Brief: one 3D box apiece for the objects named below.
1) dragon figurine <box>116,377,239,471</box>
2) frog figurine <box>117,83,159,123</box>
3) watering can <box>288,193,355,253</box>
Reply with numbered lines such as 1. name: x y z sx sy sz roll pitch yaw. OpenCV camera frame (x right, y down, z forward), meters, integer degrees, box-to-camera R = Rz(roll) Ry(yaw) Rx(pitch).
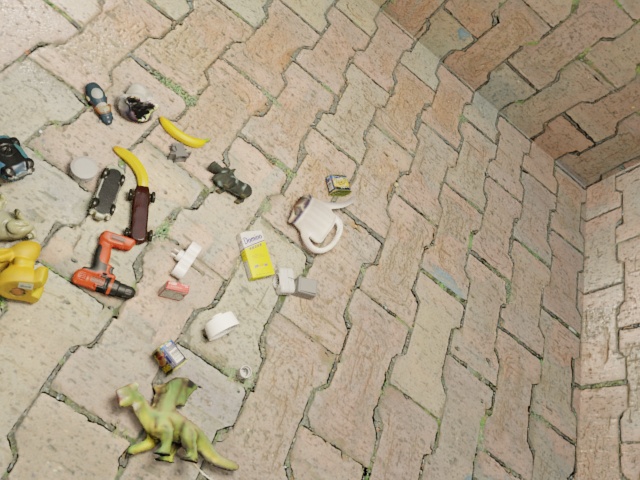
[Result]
1. dragon figurine: -0.403 0.513 1.487 0.407 0.120 0.249 27 46 -30
2. frog figurine: -0.660 -0.495 1.852 0.138 0.120 0.162 -10 37 -28
3. watering can: 0.006 -0.104 2.066 0.223 0.102 0.355 37 52 -11
